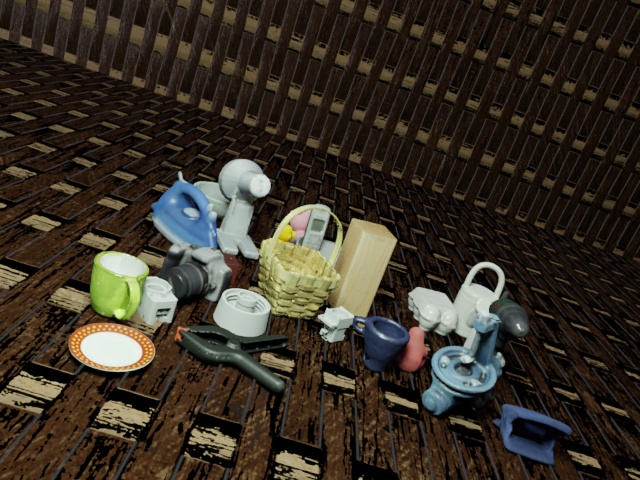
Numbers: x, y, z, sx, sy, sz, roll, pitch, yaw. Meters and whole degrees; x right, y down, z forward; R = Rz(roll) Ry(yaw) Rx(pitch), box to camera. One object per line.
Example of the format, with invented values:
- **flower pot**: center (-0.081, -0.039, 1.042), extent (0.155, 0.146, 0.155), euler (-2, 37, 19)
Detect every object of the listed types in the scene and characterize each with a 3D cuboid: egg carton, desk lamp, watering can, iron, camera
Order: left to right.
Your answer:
- **camera**: center (-0.266, 0.062, 1.156), extent (0.143, 0.101, 0.137), euler (27, 19, 19)
- **iron**: center (-0.305, -0.059, 1.395), extent (0.119, 0.141, 0.257), euler (0, 27, -46)
- **desk lamp**: center (-0.196, -0.090, 1.480), extent (0.118, 0.213, 0.202), euler (10, 21, -28)
- **egg carton**: center (0.285, 0.178, 1.448), extent (0.107, 0.069, 0.150), euler (15, 19, -15)
- **watering can**: center (0.403, 0.151, 1.452), extent (0.101, 0.194, 0.172), euler (14, 19, -17)

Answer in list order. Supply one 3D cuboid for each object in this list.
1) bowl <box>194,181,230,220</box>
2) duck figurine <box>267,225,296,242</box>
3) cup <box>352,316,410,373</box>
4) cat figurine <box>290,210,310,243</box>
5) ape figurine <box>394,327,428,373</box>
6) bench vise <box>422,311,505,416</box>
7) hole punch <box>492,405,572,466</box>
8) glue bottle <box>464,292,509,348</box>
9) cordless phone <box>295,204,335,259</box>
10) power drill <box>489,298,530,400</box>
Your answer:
- **bowl**: center (-0.289, -0.104, 1.641), extent (0.167, 0.075, 0.167), euler (18, 19, -6)
- **duck figurine**: center (-0.106, -0.002, 1.526), extent (0.077, 0.086, 0.105), euler (33, 23, 35)
- **cup**: center (0.109, 0.209, 1.141), extent (0.117, 0.095, 0.092), euler (22, 19, 7)
- **cat figurine**: center (-0.050, -0.030, 1.613), extent (0.067, 0.118, 0.127), euler (10, 21, -27)
- **ape figurine**: center (0.192, 0.223, 1.191), extent (0.078, 0.092, 0.076), euler (21, 18, 2)
- **bench vise**: center (0.292, 0.221, 1.097), extent (0.121, 0.220, 0.208), euler (28, 20, 23)
- **hole punch**: center (0.391, 0.343, 1.061), extent (0.108, 0.091, 0.101), euler (19, 18, -2)
- **glue bottle**: center (0.404, 0.197, 1.355), extent (0.078, 0.173, 0.037), euler (8, 22, -31)
- **cordless phone**: center (0.014, 0.005, 1.472), extent (0.148, 0.185, 0.094), euler (10, 21, -26)
- **power drill**: center (0.371, 0.221, 1.197), extent (0.075, 0.208, 0.230), euler (22, 18, 5)
